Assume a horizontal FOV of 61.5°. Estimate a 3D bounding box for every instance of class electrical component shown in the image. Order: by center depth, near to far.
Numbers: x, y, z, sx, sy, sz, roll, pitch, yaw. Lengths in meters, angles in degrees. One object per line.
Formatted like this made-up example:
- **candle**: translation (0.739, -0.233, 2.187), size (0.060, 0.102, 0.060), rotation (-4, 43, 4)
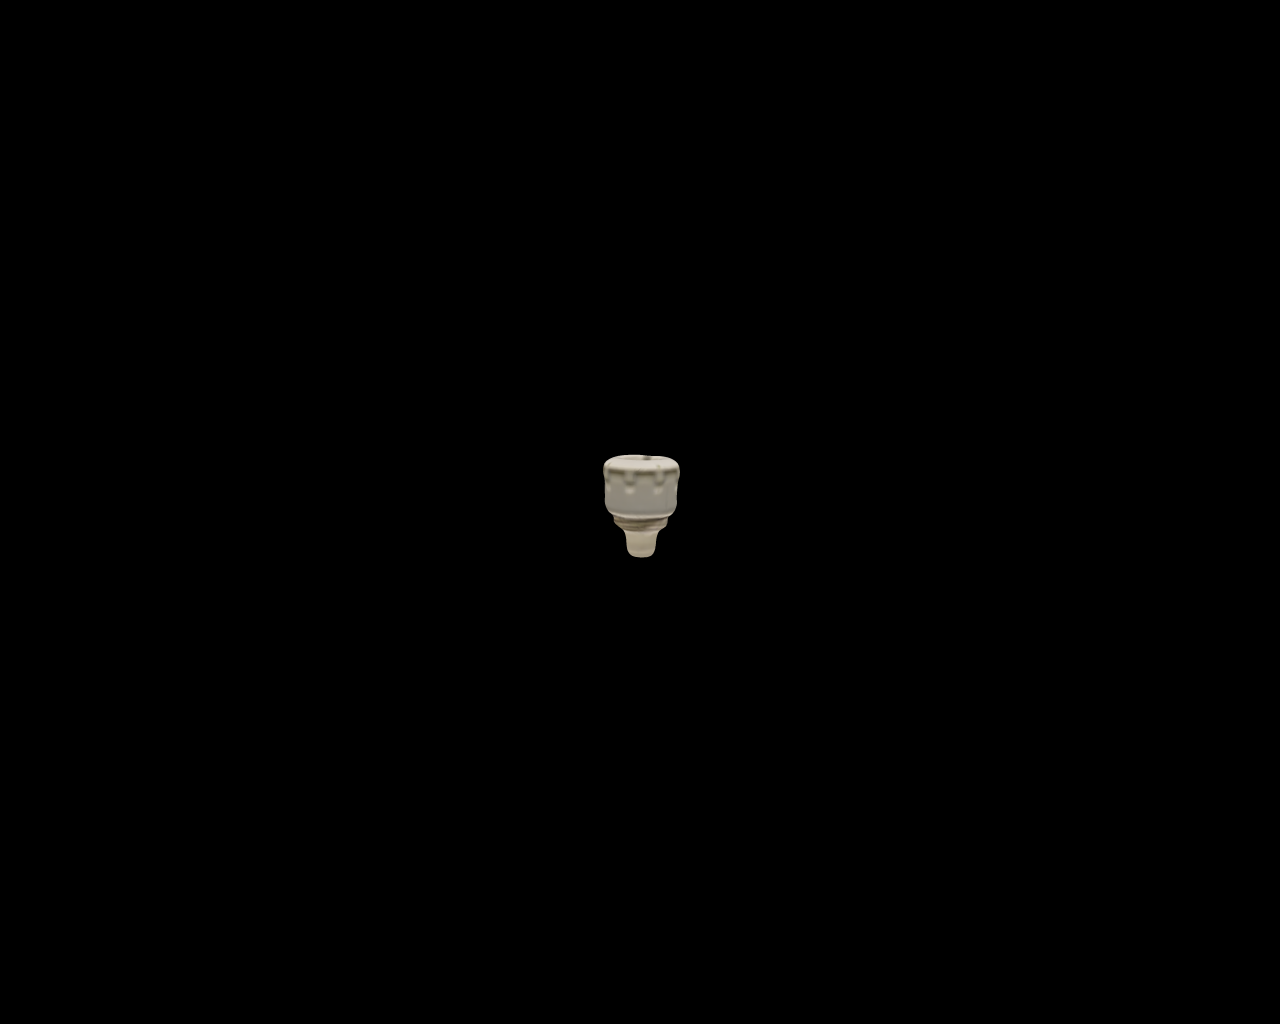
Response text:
- **electrical component**: translation (0.001, -0.003, 0.650), size (0.048, 0.062, 0.048), rotation (0, 9, 0)
